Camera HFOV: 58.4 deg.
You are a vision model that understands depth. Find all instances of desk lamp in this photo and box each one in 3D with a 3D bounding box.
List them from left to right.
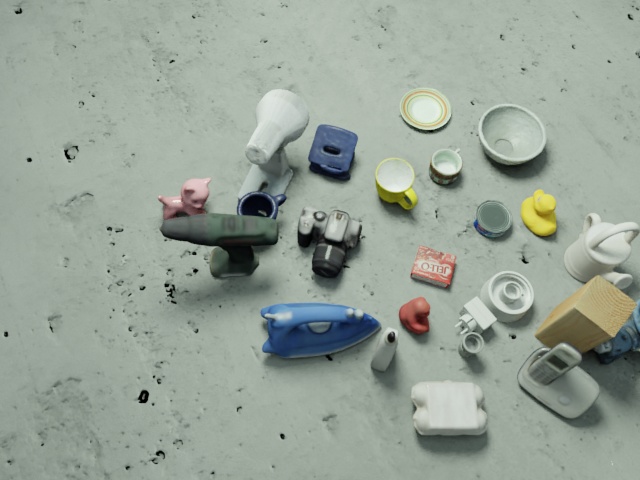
[{"bbox_3d":[-0.108,-0.203,1.293,0.118,0.213,0.203,19,67,7],"label":"desk lamp"}]

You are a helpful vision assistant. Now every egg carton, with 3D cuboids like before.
[{"bbox_3d":[0.257,0.337,1.146,0.150,0.069,0.107,0,66,-2],"label":"egg carton"}]

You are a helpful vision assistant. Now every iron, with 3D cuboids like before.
[{"bbox_3d":[0.006,0.166,1.174,0.258,0.141,0.118,-5,66,-4],"label":"iron"}]

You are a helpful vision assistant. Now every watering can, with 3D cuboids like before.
[{"bbox_3d":[0.617,0.020,1.230,0.101,0.194,0.172,-28,70,-13],"label":"watering can"}]

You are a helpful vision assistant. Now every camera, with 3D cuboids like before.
[{"bbox_3d":[0.012,0.005,1.268,0.143,0.101,0.137,15,66,5],"label":"camera"}]

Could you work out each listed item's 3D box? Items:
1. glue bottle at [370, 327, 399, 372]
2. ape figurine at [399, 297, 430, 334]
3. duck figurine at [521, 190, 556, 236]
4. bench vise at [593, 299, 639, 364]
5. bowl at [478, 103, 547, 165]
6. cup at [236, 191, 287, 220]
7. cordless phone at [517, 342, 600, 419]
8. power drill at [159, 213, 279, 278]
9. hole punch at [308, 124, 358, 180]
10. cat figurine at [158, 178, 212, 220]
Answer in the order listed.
[{"bbox_3d":[0.134,0.209,1.142,0.037,0.173,0.078,19,67,7],"label":"glue bottle"},{"bbox_3d":[0.208,0.153,1.213,0.076,0.092,0.078,22,67,8],"label":"ape figurine"},{"bbox_3d":[0.517,-0.067,1.325,0.077,0.086,0.104,-15,67,-8],"label":"duck figurine"},{"bbox_3d":[0.663,0.186,1.144,0.208,0.220,0.121,-35,71,-15],"label":"bench vise"},{"bbox_3d":[0.463,-0.247,1.409,0.167,0.075,0.167,1,66,-2],"label":"bowl"},{"bbox_3d":[-0.127,-0.058,1.293,0.118,0.095,0.091,-30,70,-14],"label":"cup"},{"bbox_3d":[0.484,0.268,1.121,0.147,0.185,0.094,34,69,13],"label":"cordless phone"},{"bbox_3d":[-0.200,0.008,1.200,0.229,0.208,0.075,-5,66,-4],"label":"power drill"},{"bbox_3d":[0.032,-0.210,1.368,0.108,0.091,0.101,16,67,5],"label":"hole punch"},{"bbox_3d":[-0.302,-0.097,1.292,0.128,0.118,0.067,-11,67,-6],"label":"cat figurine"}]
